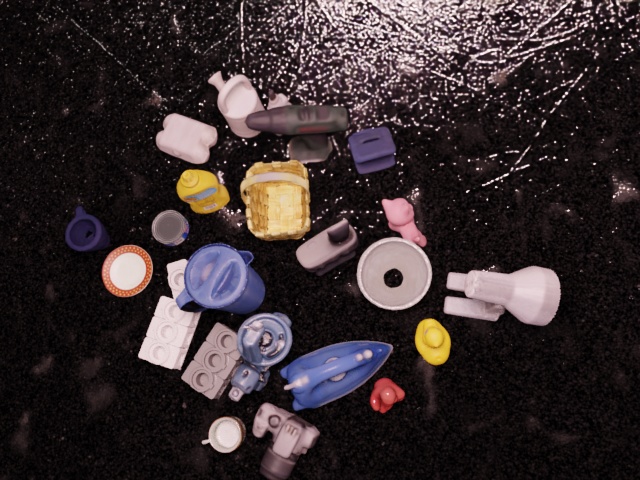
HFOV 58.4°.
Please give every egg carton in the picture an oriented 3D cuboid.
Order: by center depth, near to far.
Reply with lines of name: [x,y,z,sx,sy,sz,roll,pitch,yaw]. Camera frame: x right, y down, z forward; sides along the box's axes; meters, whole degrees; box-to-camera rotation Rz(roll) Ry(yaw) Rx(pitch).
egg carton: [-0.339,-0.257,1.456,0.150,0.069,0.107,20,79,11]

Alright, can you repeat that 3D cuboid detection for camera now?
camera: [-0.091,0.443,1.238,0.143,0.101,0.137,25,80,12]

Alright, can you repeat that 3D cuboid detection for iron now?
iron: [0.039,0.277,1.244,0.258,0.141,0.118,-24,75,0]

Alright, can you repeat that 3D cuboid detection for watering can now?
watering can: [-0.204,-0.338,1.397,0.172,0.194,0.101,23,80,12]

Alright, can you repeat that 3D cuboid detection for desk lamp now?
desk lamp: [0.376,0.116,1.208,0.203,0.214,0.118,7,77,8]

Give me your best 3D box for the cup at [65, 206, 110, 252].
cup: [-0.565,-0.020,1.410,0.091,0.095,0.117,-20,75,1]

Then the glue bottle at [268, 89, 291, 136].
glue bottle: [-0.101,-0.320,1.391,0.037,0.173,0.078,40,84,14]

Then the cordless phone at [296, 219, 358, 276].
cordless phone: [0.012,0.005,1.292,0.147,0.185,0.094,-34,75,-2]

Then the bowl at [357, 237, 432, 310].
bowl: [0.170,0.082,1.312,0.167,0.075,0.167,-1,76,6]

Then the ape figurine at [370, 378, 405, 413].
ape figurine: [0.145,0.338,1.242,0.077,0.092,0.076,-5,76,6]

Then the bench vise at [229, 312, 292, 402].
bench vise: [-0.130,0.249,1.229,0.121,0.220,0.207,8,77,9]

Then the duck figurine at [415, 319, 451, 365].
duck figurine: [0.251,0.222,1.262,0.077,0.086,0.104,-14,75,3]

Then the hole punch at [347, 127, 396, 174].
hole punch: [0.123,-0.225,1.385,0.108,0.091,0.101,-15,75,3]

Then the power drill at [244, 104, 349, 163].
power drill: [-0.044,-0.254,1.350,0.229,0.208,0.075,-8,75,5]

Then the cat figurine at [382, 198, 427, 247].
cat figurine: [0.195,-0.042,1.318,0.067,0.118,0.127,-29,75,-1]
